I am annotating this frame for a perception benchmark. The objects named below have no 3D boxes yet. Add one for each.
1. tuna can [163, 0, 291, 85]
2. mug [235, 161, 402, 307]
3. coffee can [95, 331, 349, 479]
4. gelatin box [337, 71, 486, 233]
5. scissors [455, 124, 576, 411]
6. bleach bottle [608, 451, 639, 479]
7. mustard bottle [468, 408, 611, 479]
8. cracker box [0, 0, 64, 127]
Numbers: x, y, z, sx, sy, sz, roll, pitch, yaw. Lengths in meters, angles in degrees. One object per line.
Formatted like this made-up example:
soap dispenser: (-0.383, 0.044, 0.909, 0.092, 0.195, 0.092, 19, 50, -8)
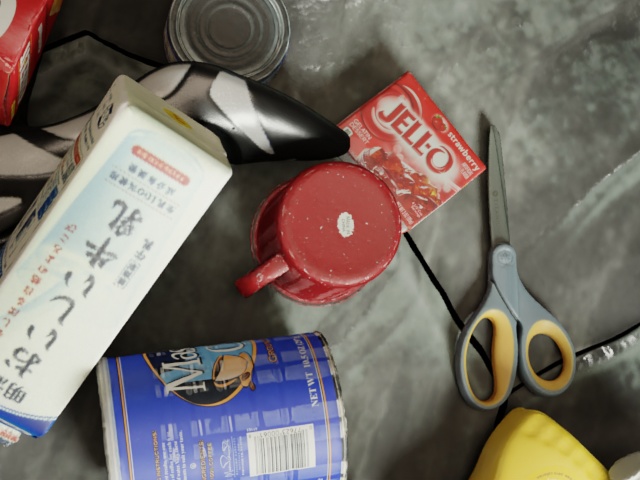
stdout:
tuna can: (-0.063, -0.141, 0.730, 0.086, 0.034, 0.086, 2, 82, -11)
mug: (-0.005, 0.001, 0.697, 0.117, 0.081, 0.093, -31, 89, -14)
coffee can: (-0.063, 0.115, 0.659, 0.140, 0.103, 0.103, -6, 83, -12)
gelatin box: (0.059, -0.061, 0.745, 0.073, 0.030, 0.089, -38, 91, -14)
scissors: (0.146, 0.025, 0.758, 0.096, 0.016, 0.202, 15, 80, -11)
bleach bottle: (0.275, 0.240, 0.706, 0.102, 0.068, 0.251, -38, 100, -13)
mustard bottle: (0.110, 0.210, 0.703, 0.096, 0.058, 0.191, 45, 77, -9)
cracker box: (-0.231, -0.198, 0.659, 0.164, 0.072, 0.213, 19, 61, -8)
